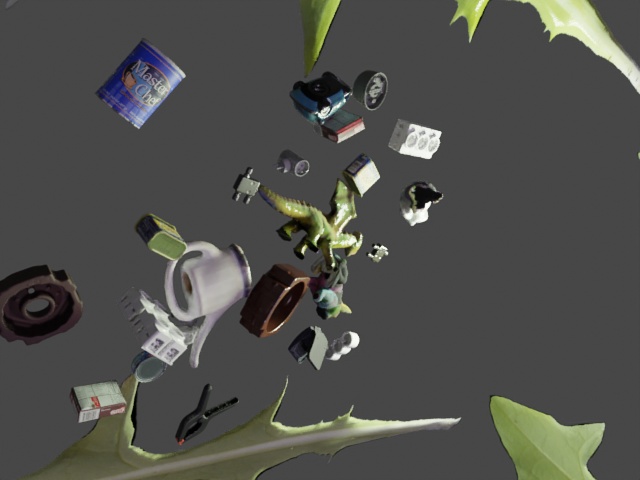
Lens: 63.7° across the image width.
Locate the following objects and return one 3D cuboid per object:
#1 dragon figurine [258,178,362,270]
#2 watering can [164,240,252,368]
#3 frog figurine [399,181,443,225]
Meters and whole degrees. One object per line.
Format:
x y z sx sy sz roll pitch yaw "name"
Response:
0.004 -0.074 1.474 0.122 0.247 0.403 8 -38 45 "dragon figurine"
-0.281 0.150 1.335 0.226 0.341 0.105 -20 27 -30 "watering can"
0.320 -0.123 1.714 0.123 0.139 0.157 39 -14 5 "frog figurine"
